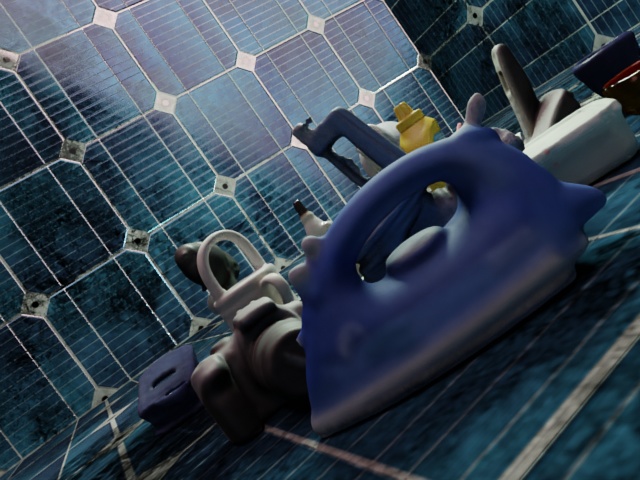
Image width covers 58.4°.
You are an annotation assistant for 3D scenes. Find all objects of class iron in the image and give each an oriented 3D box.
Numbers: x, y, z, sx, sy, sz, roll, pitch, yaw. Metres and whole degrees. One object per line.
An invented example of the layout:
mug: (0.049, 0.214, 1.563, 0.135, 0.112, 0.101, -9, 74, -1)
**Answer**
iron: (0.065, 0.013, 0.420, 0.258, 0.141, 0.118, -35, 3, -5)

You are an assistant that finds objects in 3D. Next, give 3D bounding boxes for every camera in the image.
camera: (-0.050, 0.113, 0.540, 0.143, 0.101, 0.136, -36, 3, -16)

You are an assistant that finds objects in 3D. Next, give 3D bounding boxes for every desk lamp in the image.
desk lamp: (0.145, -0.122, 1.055, 0.118, 0.213, 0.203, -34, 3, 17)

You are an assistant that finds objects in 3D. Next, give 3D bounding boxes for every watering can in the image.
watering can: (-0.100, 0.078, 0.784, 0.172, 0.194, 0.101, -34, 3, 30)

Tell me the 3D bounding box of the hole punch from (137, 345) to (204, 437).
hole punch: (-0.218, 0.220, 0.855, 0.108, 0.091, 0.101, -35, 3, -1)

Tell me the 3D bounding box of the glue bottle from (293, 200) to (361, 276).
glue bottle: (0.009, 0.003, 0.972, 0.078, 0.173, 0.037, -34, 3, 13)

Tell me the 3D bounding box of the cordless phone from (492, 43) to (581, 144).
cordless phone: (0.294, -0.196, 0.805, 0.094, 0.185, 0.148, -35, 3, 10)

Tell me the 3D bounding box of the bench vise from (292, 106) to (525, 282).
bench vise: (0.086, -0.058, 0.574, 0.207, 0.220, 0.121, -35, 3, -4)

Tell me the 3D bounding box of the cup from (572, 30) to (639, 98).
cup: (0.432, -0.240, 0.845, 0.091, 0.095, 0.118, -35, 3, 8)

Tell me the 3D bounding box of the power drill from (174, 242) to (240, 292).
power drill: (-0.140, 0.090, 0.907, 0.075, 0.208, 0.229, -35, 3, -2)

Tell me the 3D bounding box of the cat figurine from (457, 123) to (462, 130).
cat figurine: (0.312, -0.187, 1.181, 0.067, 0.118, 0.128, -35, 3, 3)
